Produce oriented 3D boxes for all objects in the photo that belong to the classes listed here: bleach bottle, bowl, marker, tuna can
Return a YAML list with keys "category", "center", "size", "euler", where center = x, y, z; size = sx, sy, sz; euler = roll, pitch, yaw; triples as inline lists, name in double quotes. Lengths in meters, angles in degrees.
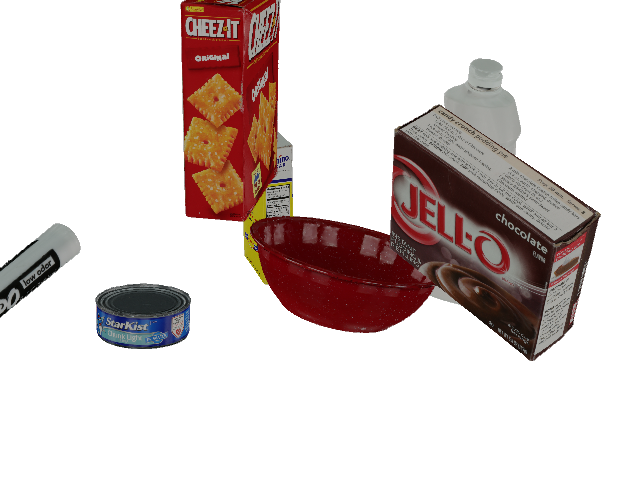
- category: "bleach bottle"
  center: [0.134, -0.060, 1.040]
  size: [0.103, 0.251, 0.068]
  euler: [21, 38, 21]
- category: "bowl"
  center: [0.018, 0.031, 0.848]
  size: [0.162, 0.055, 0.162]
  euler: [12, 15, -3]
- category: "marker"
  center: [-0.158, 0.032, 0.495]
  size: [0.020, 0.020, 0.121]
  euler: [0, 34, 39]
- category: "tuna can"
  center: [-0.161, 0.069, 0.972]
  size: [0.086, 0.034, 0.086]
  euler: [3, 16, -1]

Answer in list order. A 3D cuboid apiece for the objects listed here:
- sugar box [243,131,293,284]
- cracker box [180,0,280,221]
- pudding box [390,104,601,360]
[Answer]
- category: "sugar box"
  center: [-0.066, -0.045, 1.303]
  size: [0.048, 0.176, 0.093]
  euler: [-11, 26, -17]
- category: "cracker box"
  center: [-0.087, -0.147, 1.090]
  size: [0.072, 0.214, 0.164]
  euler: [6, 22, 8]
- category: "pudding box"
  center: [0.086, -0.005, 0.557]
  size: [0.039, 0.090, 0.114]
  euler: [-35, 55, -26]
